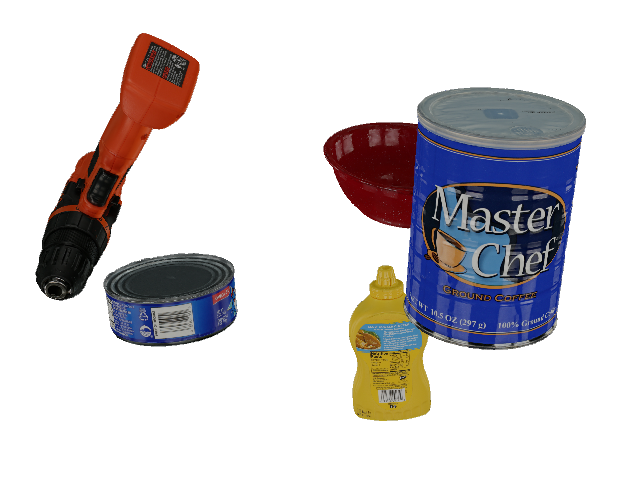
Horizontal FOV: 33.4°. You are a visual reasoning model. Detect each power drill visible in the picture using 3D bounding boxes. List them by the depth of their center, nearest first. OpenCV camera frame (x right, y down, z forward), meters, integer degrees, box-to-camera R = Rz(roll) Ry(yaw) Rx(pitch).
[{"bbox_3d":[-0.169,-0.061,0.863,0.057,0.188,0.184,26,32,-18],"label":"power drill"}]

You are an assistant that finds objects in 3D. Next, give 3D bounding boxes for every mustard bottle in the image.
[{"bbox_3d":[0.083,0.122,1.296,0.096,0.192,0.058,-3,20,3],"label":"mustard bottle"}]

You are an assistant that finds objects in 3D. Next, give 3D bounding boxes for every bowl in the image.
[{"bbox_3d":[0.081,-0.056,0.993,0.162,0.055,0.162,4,27,-2],"label":"bowl"}]

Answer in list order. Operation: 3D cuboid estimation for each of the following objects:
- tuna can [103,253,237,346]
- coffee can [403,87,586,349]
[{"bbox_3d":[-0.098,0.038,0.703,0.086,0.034,0.086,-4,18,1],"label":"tuna can"},{"bbox_3d":[0.108,-0.016,0.683,0.103,0.140,0.103,2,25,-1],"label":"coffee can"}]
